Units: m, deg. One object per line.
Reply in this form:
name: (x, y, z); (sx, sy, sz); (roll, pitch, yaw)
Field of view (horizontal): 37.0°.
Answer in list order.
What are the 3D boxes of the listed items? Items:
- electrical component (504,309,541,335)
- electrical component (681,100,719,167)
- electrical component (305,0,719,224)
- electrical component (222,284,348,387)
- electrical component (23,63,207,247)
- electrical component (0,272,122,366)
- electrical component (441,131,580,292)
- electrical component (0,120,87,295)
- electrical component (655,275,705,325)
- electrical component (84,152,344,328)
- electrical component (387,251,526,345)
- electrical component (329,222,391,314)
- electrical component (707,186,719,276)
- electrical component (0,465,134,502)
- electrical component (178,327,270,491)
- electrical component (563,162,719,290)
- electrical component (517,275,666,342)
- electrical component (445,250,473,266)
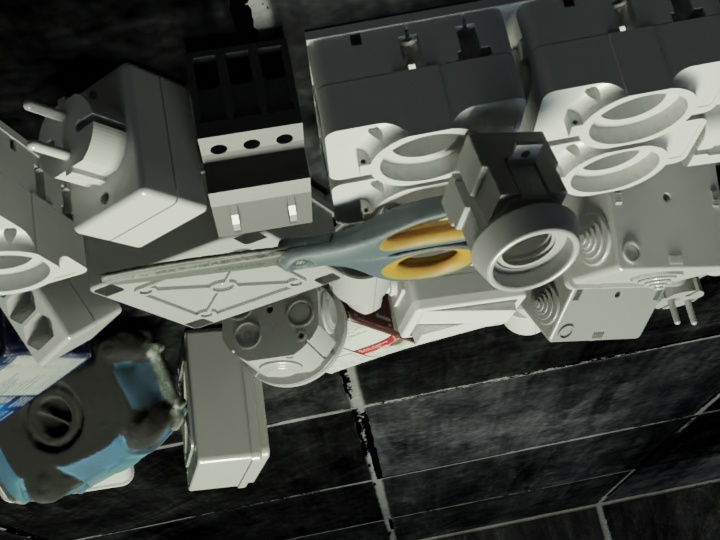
electrical component: (0.128, 0.019, 0.832); (0.043, 0.043, 0.081); (-13, 160, 5)
electrical component: (0.197, -0.089, 0.562); (0.057, 0.058, 0.078); (-8, 160, -1)
electrical component: (0.074, -0.077, 0.520); (0.186, 0.060, 0.105); (-11, 160, -2)
electrical component: (-0.052, 0.035, 0.725); (0.080, 0.080, 0.051); (-15, 155, 11)
electrical component: (-0.114, -0.054, 0.472); (0.047, 0.065, 0.077); (-25, 156, 32)
electrical component: (-0.162, 0.004, 0.615); (0.077, 0.065, 0.047); (-33, 179, -43)
electrical component: (0.066, -0.025, 0.468); (0.048, 0.055, 0.066); (-4, 142, -19)
electrical component: (-0.215, -0.032, 0.482); (0.105, 0.060, 0.186); (-15, 159, 10)
electrical component: (0.233, 0.005, 0.802); (0.066, 0.076, 0.047); (3, 155, -34)
electrical component: (-0.081, -0.016, 0.605); (0.109, 0.056, 0.109); (-19, 159, 20)
electrical component: (0.061, 0.014, 0.754); (0.096, 0.061, 0.061); (-7, 159, -12)
electrical component: (0.000, 0.000, 0.711); (0.043, 0.043, 0.081); (-10, 160, -5)
electrical component: (0.256, -0.031, 0.755); (0.055, 0.055, 0.047); (2, 152, -33)
electrical component: (-0.255, 0.151, 0.926); (0.113, 0.078, 0.057); (-7, 157, -13)
electrical component: (-0.111, 0.111, 0.854); (0.056, 0.108, 0.108); (-3, 158, -14)
electrical component: (0.163, -0.037, 0.626); (0.100, 0.099, 0.048); (-1, 170, -26)
electrical component: (0.168, 0.003, 0.751); (0.100, 0.048, 0.099); (0, 126, -28)
electrical component: (0.063, -0.036, 0.644); (0.077, 0.047, 0.066); (-1, 157, -26)
